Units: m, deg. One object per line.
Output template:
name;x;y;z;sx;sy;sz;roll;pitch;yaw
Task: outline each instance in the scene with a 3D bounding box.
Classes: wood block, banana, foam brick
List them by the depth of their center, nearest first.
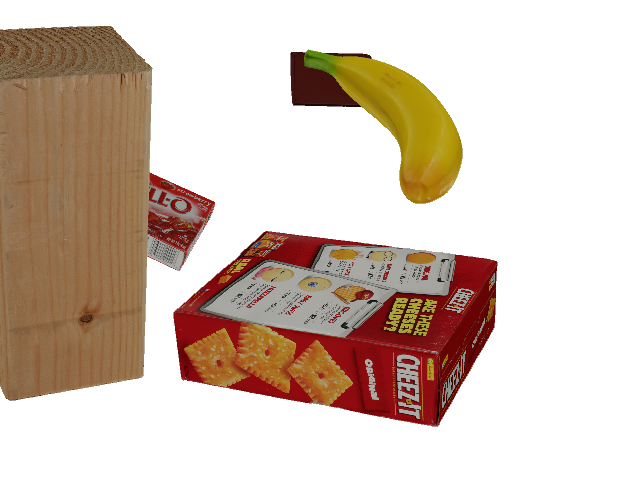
wood block;-0.160;-0.017;0.652;0.090;0.206;0.090;-7;30;-25
banana;0.050;-0.073;0.675;0.069;0.037;0.198;-8;32;-17
foam brick;0.010;-0.159;1.055;0.078;0.051;0.053;1;12;-4

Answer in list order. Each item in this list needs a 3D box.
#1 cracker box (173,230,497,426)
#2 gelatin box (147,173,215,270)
cracker box;0.017;0.064;0.850;0.214;0.072;0.164;8;26;22
gelatin box;-0.148;-0.023;0.944;0.089;0.030;0.073;25;42;-1
